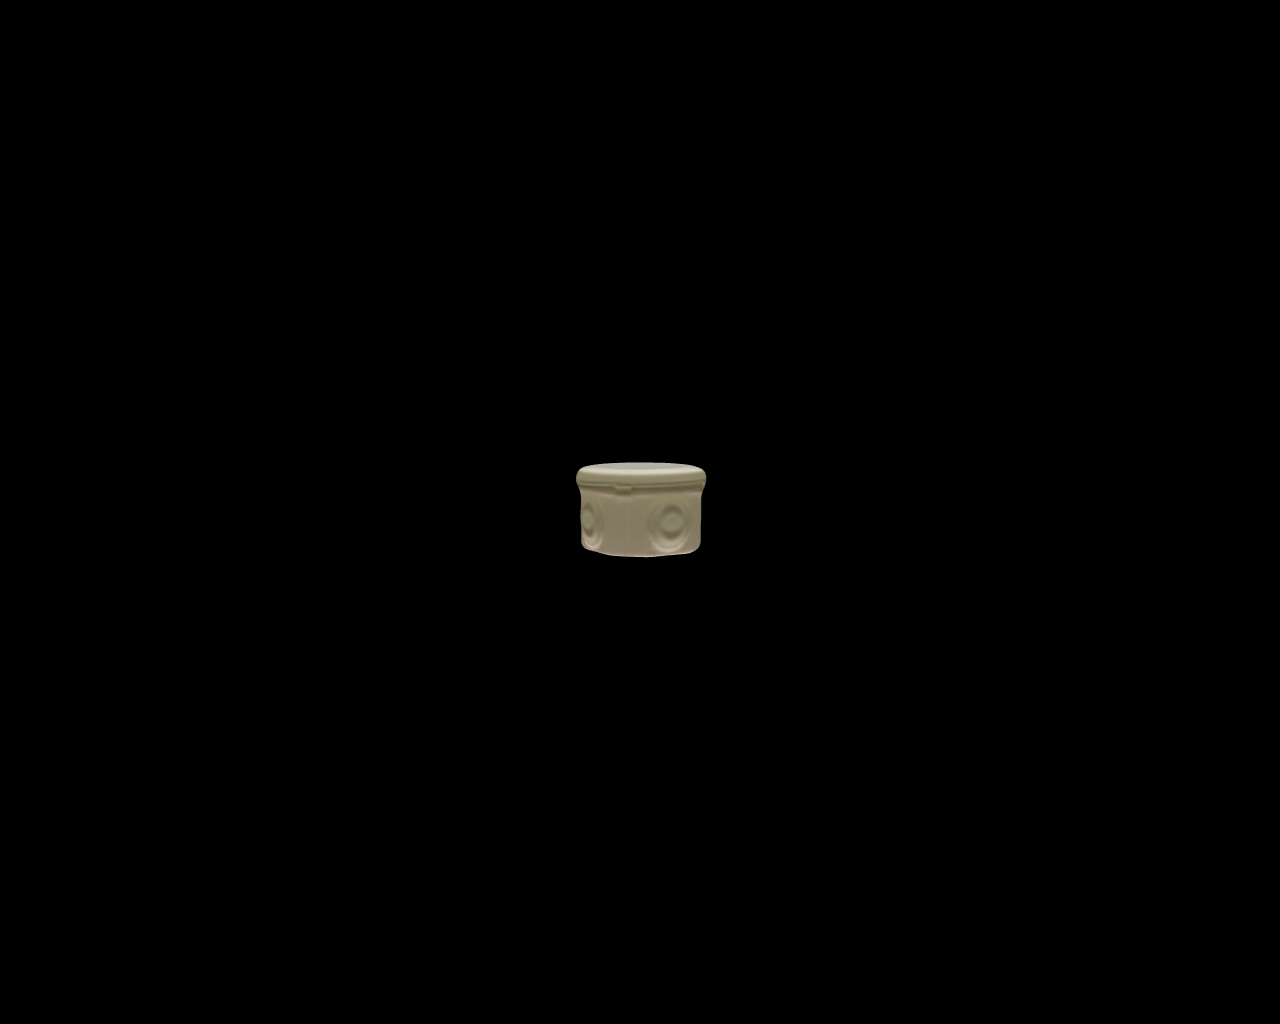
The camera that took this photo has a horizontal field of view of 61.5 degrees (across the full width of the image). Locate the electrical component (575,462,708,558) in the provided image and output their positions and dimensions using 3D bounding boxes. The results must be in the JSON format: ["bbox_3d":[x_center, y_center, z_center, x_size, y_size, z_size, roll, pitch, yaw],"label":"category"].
[{"bbox_3d":[0.001,-0.003,0.650,0.080,0.051,0.080,0,7,0],"label":"electrical component"}]
